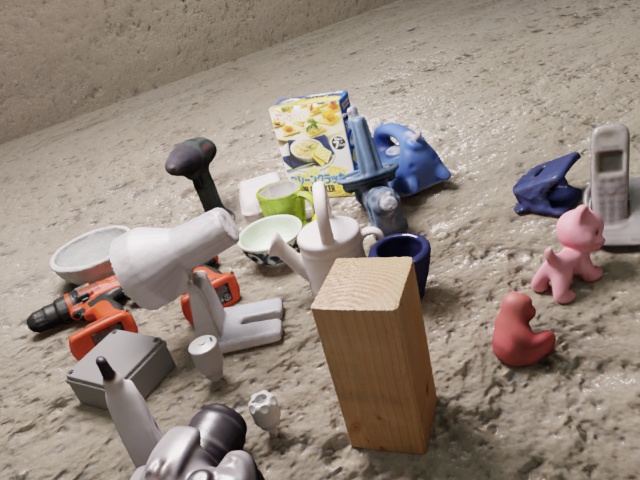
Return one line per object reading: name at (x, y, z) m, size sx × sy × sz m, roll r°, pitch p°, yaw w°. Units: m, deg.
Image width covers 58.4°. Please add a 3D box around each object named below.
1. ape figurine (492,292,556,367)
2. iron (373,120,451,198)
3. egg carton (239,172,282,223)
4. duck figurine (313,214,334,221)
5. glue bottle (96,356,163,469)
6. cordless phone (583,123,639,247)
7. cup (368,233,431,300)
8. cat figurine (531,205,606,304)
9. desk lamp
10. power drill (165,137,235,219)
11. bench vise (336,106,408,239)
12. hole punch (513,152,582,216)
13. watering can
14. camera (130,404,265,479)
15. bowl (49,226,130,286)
ape figurine at (0.246, 0.105, 0.708) m, size 0.076 × 0.092 × 0.077 m, roll -19°, pitch 29°, yaw -8°
iron at (0.159, -0.187, 1.206) m, size 0.119 × 0.142 × 0.257 m, roll -23°, pitch 30°, yaw -15°
egg carton at (-0.120, -0.090, 1.238) m, size 0.107 × 0.069 × 0.150 m, roll -17°, pitch 29°, yaw -4°
duck figurine at (0.010, -0.012, 1.027) m, size 0.078 × 0.086 × 0.104 m, roll -32°, pitch 33°, yaw -28°
glue bottle at (-0.222, 0.201, 0.670) m, size 0.037 × 0.173 × 0.078 m, roll -23°, pitch 30°, yaw -14°
cordless phone at (0.466, -0.084, 0.840) m, size 0.147 × 0.185 × 0.094 m, roll -6°, pitch 30°, yaw 16°
cup at (0.113, 0.055, 0.854) m, size 0.118 × 0.095 × 0.091 m, roll -21°, pitch 30°, yaw -12°
cat figurine at (0.353, 0.007, 0.804) m, size 0.128 × 0.118 × 0.067 m, roll -31°, pitch 33°, yaw -27°
desk lamp at (-0.178, 0.061, 0.853) m, size 0.203 × 0.214 × 0.118 m, roll -13°, pitch 29°, yaw 3°
power drill at (-0.248, -0.114, 1.195) m, size 0.075 × 0.209 × 0.229 m, roll -11°, pitch 29°, yaw 7°
bench vise at (0.104, -0.129, 1.048) m, size 0.122 × 0.220 × 0.206 m, roll -26°, pitch 31°, yaw -20°
hole punch at (0.395, -0.102, 1.001) m, size 0.100 × 0.091 × 0.109 m, roll 12°, pitch 39°, yaw 39°
watering can at (0.008, 0.004, 0.887) m, size 0.173 × 0.194 × 0.100 m, roll -21°, pitch 30°, yaw -12°
camera at (-0.121, 0.243, 0.625) m, size 0.142 × 0.101 × 0.137 m, roll -2°, pitch 31°, yaw 22°
bowl at (-0.445, 0.043, 1.150) m, size 0.167 × 0.075 × 0.167 m, roll -11°, pitch 29°, yaw 7°
